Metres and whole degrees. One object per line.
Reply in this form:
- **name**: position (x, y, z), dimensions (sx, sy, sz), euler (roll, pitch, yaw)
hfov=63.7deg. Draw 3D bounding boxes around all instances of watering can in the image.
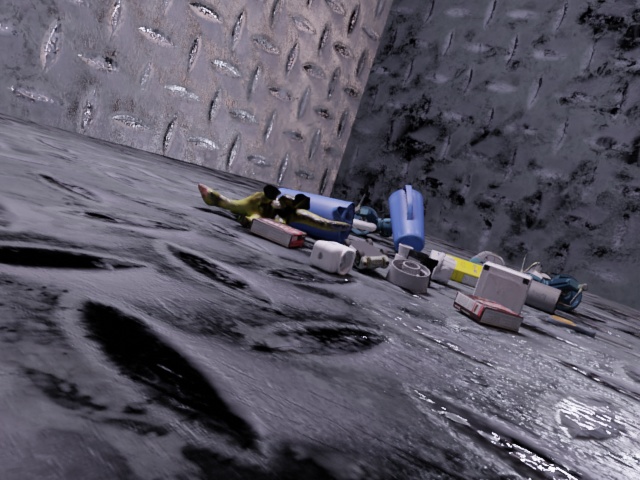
- **watering can**: position (0.005, -0.089, 1.769), dimensions (0.346, 0.103, 0.226), euler (13, 8, -26)

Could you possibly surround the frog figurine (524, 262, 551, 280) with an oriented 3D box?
- **frog figurine**: position (0.801, 0.171, 1.849), dimensions (0.122, 0.162, 0.135), euler (-27, -29, 2)

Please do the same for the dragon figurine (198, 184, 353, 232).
- **dragon figurine**: position (-0.135, -0.080, 1.416), dimensions (0.408, 0.122, 0.243), euler (16, -1, -27)
